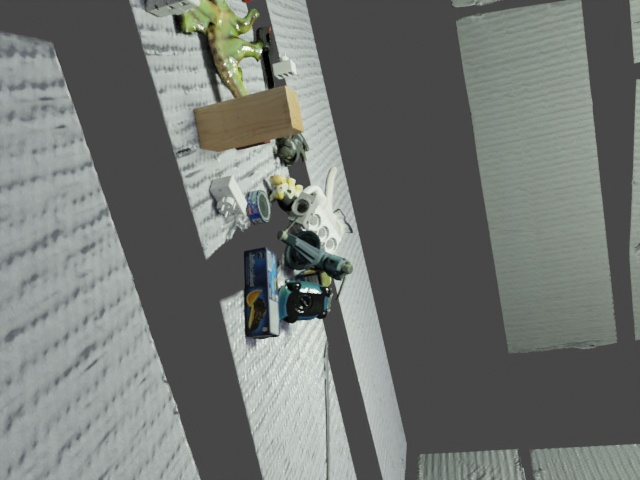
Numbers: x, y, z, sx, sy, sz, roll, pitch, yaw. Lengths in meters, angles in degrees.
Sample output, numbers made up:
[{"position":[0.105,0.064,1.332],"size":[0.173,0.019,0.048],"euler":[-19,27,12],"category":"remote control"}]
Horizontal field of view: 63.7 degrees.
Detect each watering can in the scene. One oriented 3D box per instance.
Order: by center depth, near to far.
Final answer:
[{"position":[0.005,-0.085,1.689],"size":[0.355,0.104,0.220],"euler":[-51,130,-47],"category":"watering can"}]

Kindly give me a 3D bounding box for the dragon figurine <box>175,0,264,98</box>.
[{"position":[-0.242,-0.455,1.170],"size":[0.241,0.121,0.416],"euler":[15,63,-55],"category":"dragon figurine"}]

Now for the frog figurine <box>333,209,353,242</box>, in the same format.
[{"position":[0.026,-0.028,1.854],"size":[0.162,0.124,0.134],"euler":[-42,140,-30],"category":"frog figurine"}]
